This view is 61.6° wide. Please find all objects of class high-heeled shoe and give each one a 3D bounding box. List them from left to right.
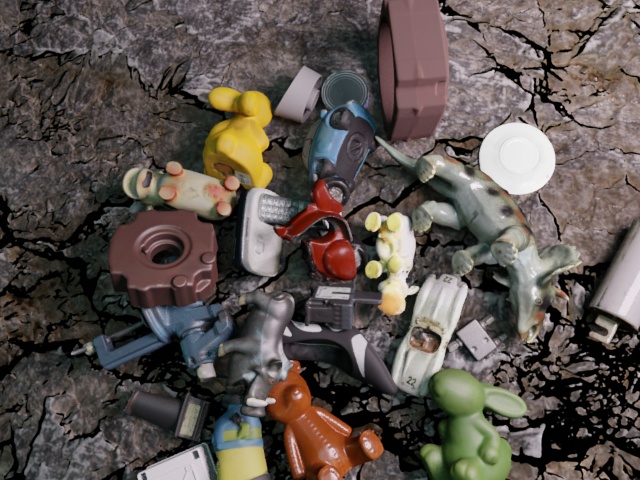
[{"bbox_3d":[-0.008,0.189,0.851,0.145,0.086,0.249,-37,59,-23],"label":"high-heeled shoe"}]

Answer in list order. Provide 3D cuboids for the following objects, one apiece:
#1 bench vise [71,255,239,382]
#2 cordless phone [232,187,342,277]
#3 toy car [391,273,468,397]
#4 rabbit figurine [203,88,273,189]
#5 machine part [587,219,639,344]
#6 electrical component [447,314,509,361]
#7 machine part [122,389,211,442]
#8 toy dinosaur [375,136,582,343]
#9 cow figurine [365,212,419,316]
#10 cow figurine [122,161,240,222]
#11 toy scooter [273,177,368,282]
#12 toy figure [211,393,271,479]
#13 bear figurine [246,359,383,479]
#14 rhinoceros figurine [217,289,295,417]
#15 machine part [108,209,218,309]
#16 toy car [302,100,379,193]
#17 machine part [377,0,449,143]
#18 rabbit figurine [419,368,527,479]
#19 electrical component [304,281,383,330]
[{"bbox_3d":[-0.261,0.149,0.867,0.241,0.128,0.223,-24,77,-2],"label":"bench vise"},{"bbox_3d":[-0.054,-0.007,0.916,0.184,0.089,0.146,6,78,-13],"label":"cordless phone"},{"bbox_3d":[0.175,0.149,0.861,0.074,0.056,0.201,18,81,25],"label":"toy car"},{"bbox_3d":[-0.139,-0.194,0.931,0.122,0.162,0.173,13,62,19],"label":"rabbit figurine"},{"bbox_3d":[0.499,0.055,0.850,0.079,0.079,0.243,30,81,10],"label":"machine part"},{"bbox_3d":[0.256,0.165,0.876,0.094,0.021,0.063,-35,78,-3],"label":"electrical component"},{"bbox_3d":[-0.254,0.283,0.888,0.139,0.039,0.084,11,88,5],"label":"machine part"},{"bbox_3d":[0.262,-0.040,0.868,0.192,0.131,0.405,-6,57,-41],"label":"toy dinosaur"},{"bbox_3d":[0.124,0.039,0.885,0.068,0.098,0.167,-3,85,32],"label":"cow figurine"},{"bbox_3d":[-0.242,-0.082,0.928,0.195,0.127,0.085,12,75,-8],"label":"cow figurine"},{"bbox_3d":[-0.002,-0.003,0.867,0.135,0.075,0.183,-24,113,-19],"label":"toy scooter"},{"bbox_3d":[-0.123,0.334,0.836,0.089,0.082,0.180,-12,63,16],"label":"toy figure"},{"bbox_3d":[-0.016,0.277,0.828,0.120,0.132,0.196,-26,80,-31],"label":"bear figurine"},{"bbox_3d":[-0.090,0.168,0.814,0.112,0.073,0.190,11,75,9],"label":"rhinoceros figurine"},{"bbox_3d":[-0.244,0.024,0.844,0.179,0.056,0.179,3,50,-4],"label":"machine part"},{"bbox_3d":[0.023,-0.156,0.924,0.103,0.109,0.161,20,85,44],"label":"toy car"},{"bbox_3d":[0.149,-0.279,0.884,0.087,0.201,0.201,-5,78,2],"label":"machine part"},{"bbox_3d":[0.226,0.269,0.797,0.159,0.121,0.170,-16,93,-16],"label":"rabbit figurine"},{"bbox_3d":[0.038,0.102,0.847,0.119,0.075,0.047,2,115,5],"label":"electrical component"}]
